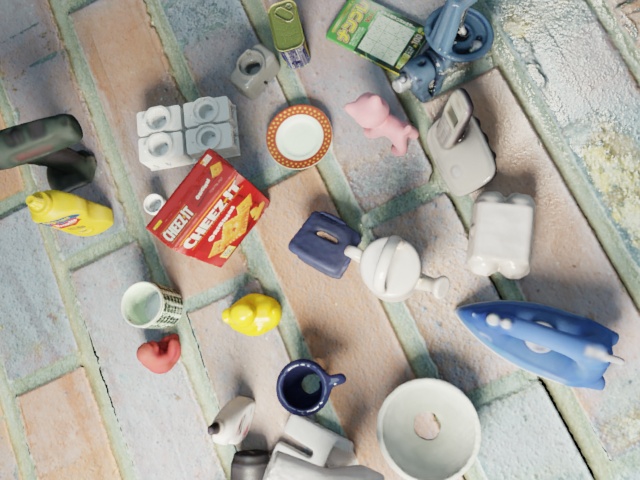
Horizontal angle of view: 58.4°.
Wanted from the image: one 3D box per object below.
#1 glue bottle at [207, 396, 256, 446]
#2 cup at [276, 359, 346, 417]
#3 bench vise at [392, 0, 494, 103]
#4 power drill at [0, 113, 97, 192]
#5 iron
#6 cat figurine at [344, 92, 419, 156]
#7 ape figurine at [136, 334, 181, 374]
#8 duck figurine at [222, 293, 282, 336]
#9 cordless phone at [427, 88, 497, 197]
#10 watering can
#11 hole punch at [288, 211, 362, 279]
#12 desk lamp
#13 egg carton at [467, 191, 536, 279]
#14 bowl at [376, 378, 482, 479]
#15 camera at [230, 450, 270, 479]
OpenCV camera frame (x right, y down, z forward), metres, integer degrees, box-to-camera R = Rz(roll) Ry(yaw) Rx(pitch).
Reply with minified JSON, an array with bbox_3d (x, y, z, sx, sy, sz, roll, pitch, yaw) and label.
[{"bbox_3d":[-0.153,0.306,0.951,0.037,0.173,0.078,10,82,12],"label":"glue bottle"},{"bbox_3d":[-0.008,0.245,0.977,0.117,0.095,0.091,-16,78,7],"label":"cup"},{"bbox_3d":[0.218,-0.332,0.973,0.121,0.220,0.207,32,87,14],"label":"bench vise"},{"bbox_3d":[-0.532,-0.153,1.077,0.229,0.208,0.075,-25,77,5],"label":"power drill"},{"bbox_3d":[0.342,0.152,0.909,0.257,0.141,0.119,17,84,12],"label":"iron"},{"bbox_3d":[0.111,-0.218,1.025,0.127,0.118,0.067,31,87,14],"label":"cat figurine"},{"bbox_3d":[-0.298,0.204,1.035,0.077,0.092,0.076,9,82,11],"label":"ape figurine"},{"bbox_3d":[-0.124,0.132,1.021,0.104,0.086,0.077,-7,79,9],"label":"duck figurine"},{"bbox_3d":[0.241,-0.163,0.958,0.094,0.185,0.147,-26,77,5],"label":"cordless phone"},{"bbox_3d":[0.123,0.046,0.937,0.172,0.194,0.101,0,80,10],"label":"watering can"},{"bbox_3d":[0.009,0.004,1.018,0.108,0.091,0.101,27,86,13],"label":"hole punch"},{"bbox_3d":[0.002,0.374,0.891,0.203,0.214,0.118,24,85,13],"label":"desk lamp"},{"bbox_3d":[0.309,-0.009,0.979,0.107,0.069,0.150,6,81,11],"label":"egg carton"},{"bbox_3d":[0.178,0.310,0.944,0.167,0.075,0.167,-2,80,10],"label":"bowl"},{"bbox_3d":[-0.103,0.429,0.958,0.143,0.101,0.137,-2,80,10],"label":"camera"}]
